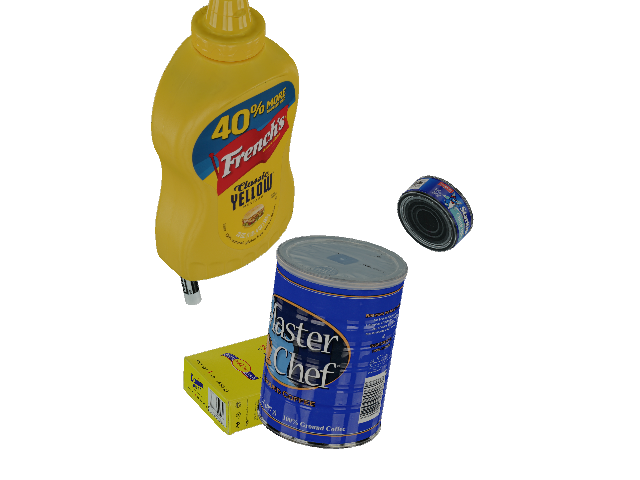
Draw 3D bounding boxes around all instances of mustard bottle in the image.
[{"bbox_3d":[-0.055,-0.067,0.634,0.096,0.192,0.058,-31,55,-30],"label":"mustard bottle"}]

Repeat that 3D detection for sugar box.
[{"bbox_3d":[-0.038,0.131,1.065,0.175,0.048,0.093,-15,32,-31],"label":"sugar box"}]

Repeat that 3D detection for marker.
[{"bbox_3d":[-0.154,0.019,1.207,0.020,0.121,0.020,-6,31,3],"label":"marker"}]

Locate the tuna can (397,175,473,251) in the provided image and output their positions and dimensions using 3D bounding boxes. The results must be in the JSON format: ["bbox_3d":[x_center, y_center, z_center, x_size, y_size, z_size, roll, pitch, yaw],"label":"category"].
[{"bbox_3d":[0.130,-0.030,1.225,0.086,0.086,0.033,0,34,50],"label":"tuna can"}]

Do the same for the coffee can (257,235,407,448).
[{"bbox_3d":[0.008,0.078,0.847,0.103,0.140,0.103,7,18,-3],"label":"coffee can"}]
